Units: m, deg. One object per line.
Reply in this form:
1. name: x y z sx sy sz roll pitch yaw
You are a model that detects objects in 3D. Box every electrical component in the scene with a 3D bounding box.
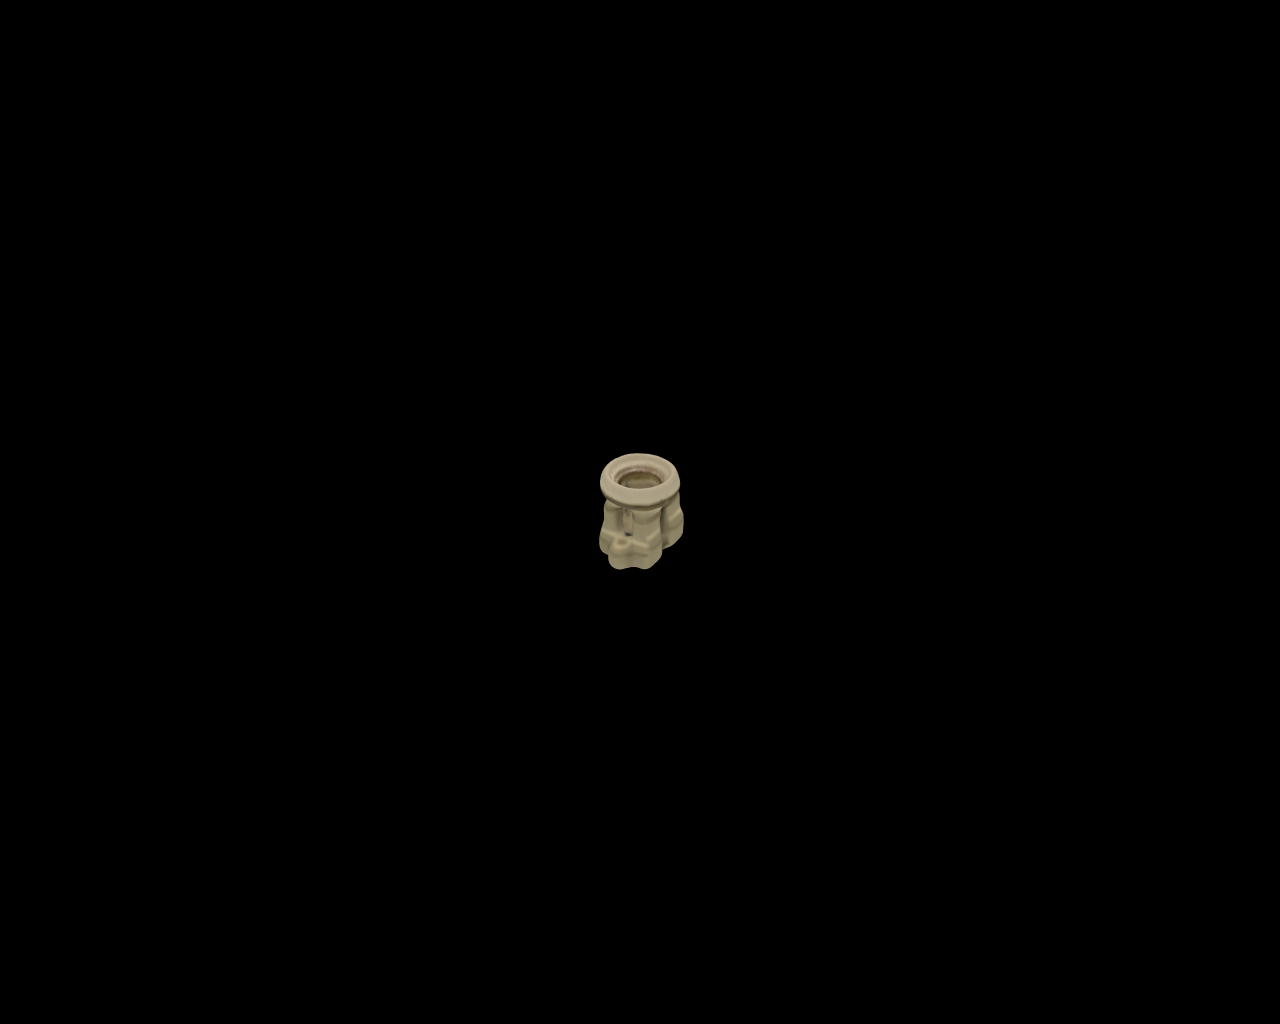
1. electrical component: 0.001 -0.003 0.650 0.048 0.055 0.066 20 41 25
